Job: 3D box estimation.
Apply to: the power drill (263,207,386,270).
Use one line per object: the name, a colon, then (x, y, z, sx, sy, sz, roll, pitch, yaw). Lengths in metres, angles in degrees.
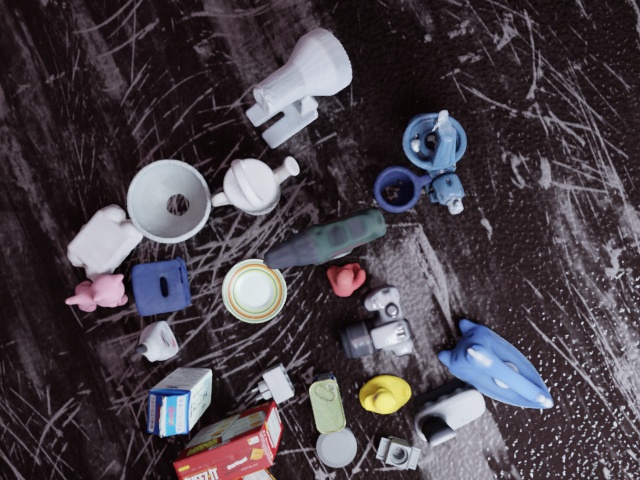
power drill: (0.010, 0.004, 1.087, 0.229, 0.208, 0.076, -22, 88, 0)

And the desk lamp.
desk lamp: (-0.046, -0.285, 1.092, 0.203, 0.213, 0.118, -38, 88, 0)

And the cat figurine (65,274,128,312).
cat figurine: (-0.437, 0.106, 1.133, 0.128, 0.117, 0.067, -14, 88, 0)

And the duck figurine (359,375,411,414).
duck figurine: (0.132, 0.314, 1.140, 0.104, 0.086, 0.077, -12, 88, 0)

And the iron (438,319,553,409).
iron: (0.367, 0.265, 1.111, 0.258, 0.141, 0.119, 33, 89, 1)

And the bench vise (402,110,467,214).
bench vise: (0.241, -0.161, 1.084, 0.121, 0.219, 0.207, -36, 88, 0)

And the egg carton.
egg carton: (-0.434, 0.006, 1.160, 0.107, 0.069, 0.150, 40, 89, 1)

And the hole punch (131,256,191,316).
hole punch: (-0.316, 0.091, 1.146, 0.101, 0.091, 0.109, -10, 88, 0)

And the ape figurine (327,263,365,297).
ape figurine: (0.050, 0.076, 1.143, 0.078, 0.092, 0.076, 25, 89, 1)

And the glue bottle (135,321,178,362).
glue bottle: (-0.321, 0.201, 1.102, 0.037, 0.173, 0.078, -29, 88, 0)

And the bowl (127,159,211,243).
bowl: (-0.297, -0.076, 1.158, 0.167, 0.074, 0.167, 0, 89, 1)

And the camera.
camera: (0.105, 0.173, 1.136, 0.137, 0.101, 0.143, -17, 88, 0)

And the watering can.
watering can: (-0.127, -0.110, 1.098, 0.101, 0.194, 0.173, 44, 89, 2)

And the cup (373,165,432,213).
cup: (0.161, -0.102, 1.145, 0.117, 0.095, 0.092, -19, 88, 0)

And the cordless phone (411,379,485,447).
cordless phone: (0.253, 0.342, 1.089, 0.147, 0.185, 0.094, -29, 88, 0)
